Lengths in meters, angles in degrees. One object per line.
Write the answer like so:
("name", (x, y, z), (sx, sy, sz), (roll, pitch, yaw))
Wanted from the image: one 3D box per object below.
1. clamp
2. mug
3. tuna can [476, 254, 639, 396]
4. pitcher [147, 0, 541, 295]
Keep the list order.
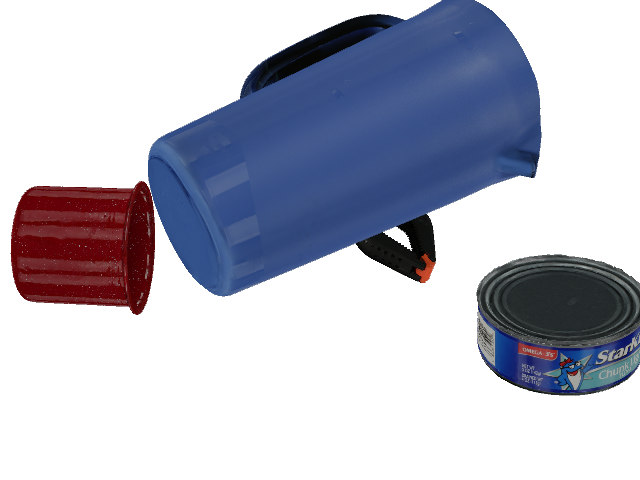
("clamp", (0.053, -0.033, 1.204), (0.164, 0.210, 0.036), (-14, -38, -24))
("mug", (-0.164, 0.003, 0.756), (0.081, 0.093, 0.117), (2, 2, 3))
("tuna can", (0.123, 0.043, 0.550), (0.086, 0.034, 0.086), (-3, 28, 2))
("pitcher", (0.009, -0.066, 0.708), (0.242, 0.145, 0.149), (-25, 10, -20))
